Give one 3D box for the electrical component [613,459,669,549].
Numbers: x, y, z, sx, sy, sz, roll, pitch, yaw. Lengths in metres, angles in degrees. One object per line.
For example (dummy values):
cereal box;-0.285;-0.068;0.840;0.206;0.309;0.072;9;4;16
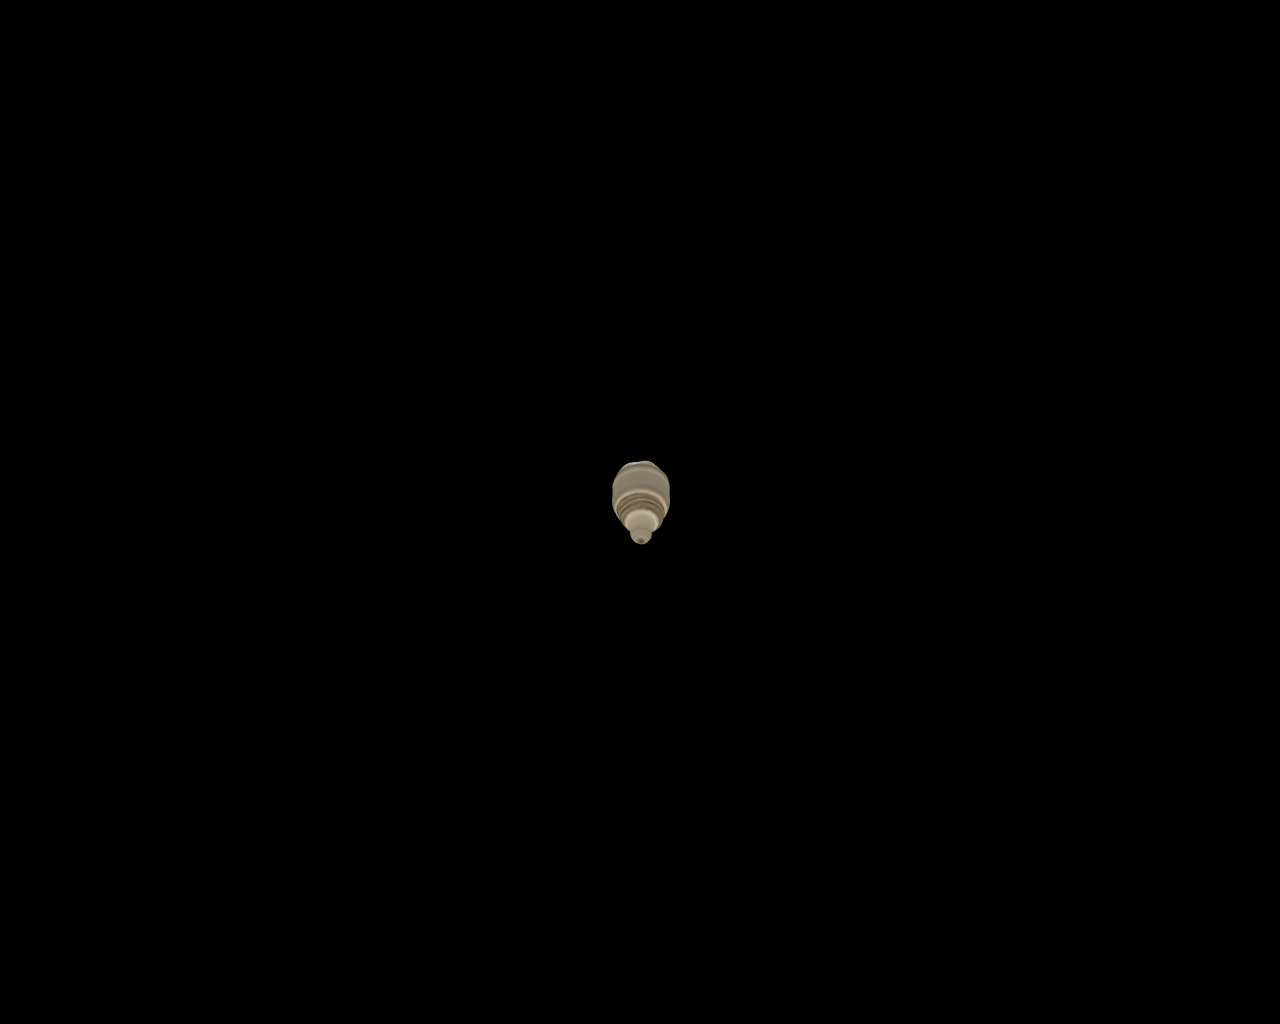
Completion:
electrical component;0.001;-0.003;0.650;0.035;0.035;0.061;0;41;0
